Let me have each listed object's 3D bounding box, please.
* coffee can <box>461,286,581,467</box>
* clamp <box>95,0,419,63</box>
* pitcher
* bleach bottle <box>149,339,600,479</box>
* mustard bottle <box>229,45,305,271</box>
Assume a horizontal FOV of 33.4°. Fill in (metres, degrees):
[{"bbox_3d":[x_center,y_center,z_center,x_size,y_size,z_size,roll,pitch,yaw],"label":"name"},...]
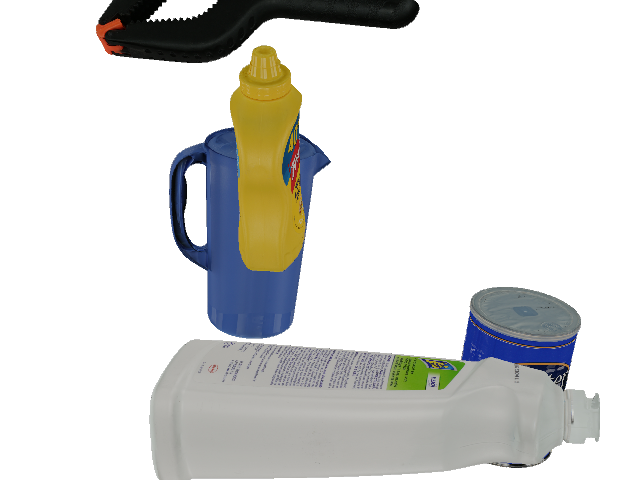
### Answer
[{"bbox_3d":[0.182,0.128,1.015,0.103,0.140,0.103,6,22,-3],"label":"coffee can"},{"bbox_3d":[-0.048,-0.171,0.724,0.210,0.165,0.036,-32,-18,-6],"label":"clamp"},{"bbox_3d":[-0.089,-0.009,1.286,0.149,0.243,0.144,18,26,28],"label":"pitcher"},{"bbox_3d":[0.035,0.102,0.626,0.251,0.068,0.102,1,18,9],"label":"bleach bottle"},{"bbox_3d":[-0.043,-0.073,0.885,0.058,0.192,0.096,4,40,6],"label":"mustard bottle"}]
